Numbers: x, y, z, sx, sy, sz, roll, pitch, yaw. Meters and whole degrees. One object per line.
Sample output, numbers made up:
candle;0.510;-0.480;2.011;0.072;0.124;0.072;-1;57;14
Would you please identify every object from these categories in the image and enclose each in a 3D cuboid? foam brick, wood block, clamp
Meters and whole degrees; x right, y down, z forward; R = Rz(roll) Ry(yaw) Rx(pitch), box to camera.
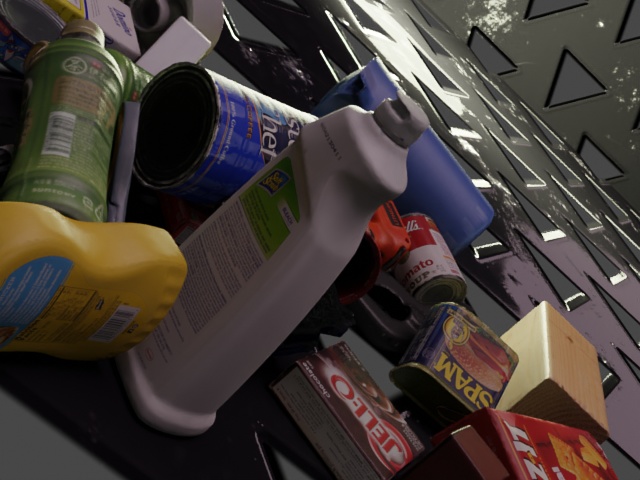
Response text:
foam brick;0.099;0.190;0.829;0.051;0.078;0.052;51;21;17
wood block;0.245;0.160;1.157;0.091;0.090;0.206;44;21;-5
clamp;0.090;0.080;1.064;0.209;0.036;0.164;36;31;-19

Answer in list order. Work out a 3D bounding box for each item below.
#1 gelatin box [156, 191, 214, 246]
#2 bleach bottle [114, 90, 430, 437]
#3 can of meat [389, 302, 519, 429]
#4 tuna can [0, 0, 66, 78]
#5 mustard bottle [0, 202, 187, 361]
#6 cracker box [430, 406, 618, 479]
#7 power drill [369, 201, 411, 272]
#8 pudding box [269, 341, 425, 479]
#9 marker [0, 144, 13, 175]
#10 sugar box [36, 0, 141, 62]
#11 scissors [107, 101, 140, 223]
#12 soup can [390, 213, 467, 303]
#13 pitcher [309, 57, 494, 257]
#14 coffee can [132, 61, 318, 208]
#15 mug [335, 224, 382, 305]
gelatin box;-0.092;-0.015;0.901;0.089;0.030;0.073;31;25;-37
bleach bottle;-0.027;0.009;0.664;0.068;0.251;0.103;23;31;-47
can of meat;0.127;0.119;0.989;0.102;0.058;0.083;42;58;-12
tuna can;-0.244;-0.170;0.886;0.086;0.034;0.086;39;21;-19
mustard bottle;-0.167;0.023;0.588;0.191;0.096;0.058;13;39;-56
cracker box;0.207;0.241;0.938;0.213;0.072;0.164;22;38;-49
power drill;0.002;-0.050;1.118;0.187;0.057;0.184;26;33;-38
pudding box;0.023;0.139;0.828;0.113;0.039;0.089;50;21;12
marker;-0.232;-0.044;0.696;0.020;0.020;0.121;47;21;0
sugar box;-0.247;-0.222;0.965;0.176;0.048;0.093;35;23;-38
scissors;-0.150;-0.005;0.767;0.016;0.096;0.201;10;64;-14
soup can;0.113;0.029;1.172;0.068;0.069;0.102;29;27;-40
pitcher;0.091;-0.087;1.284;0.243;0.145;0.149;50;33;-2
coffee can;-0.070;-0.073;0.861;0.140;0.103;0.103;18;35;-48
mug;-0.006;0.001;0.968;0.117;0.093;0.081;0;32;-4
